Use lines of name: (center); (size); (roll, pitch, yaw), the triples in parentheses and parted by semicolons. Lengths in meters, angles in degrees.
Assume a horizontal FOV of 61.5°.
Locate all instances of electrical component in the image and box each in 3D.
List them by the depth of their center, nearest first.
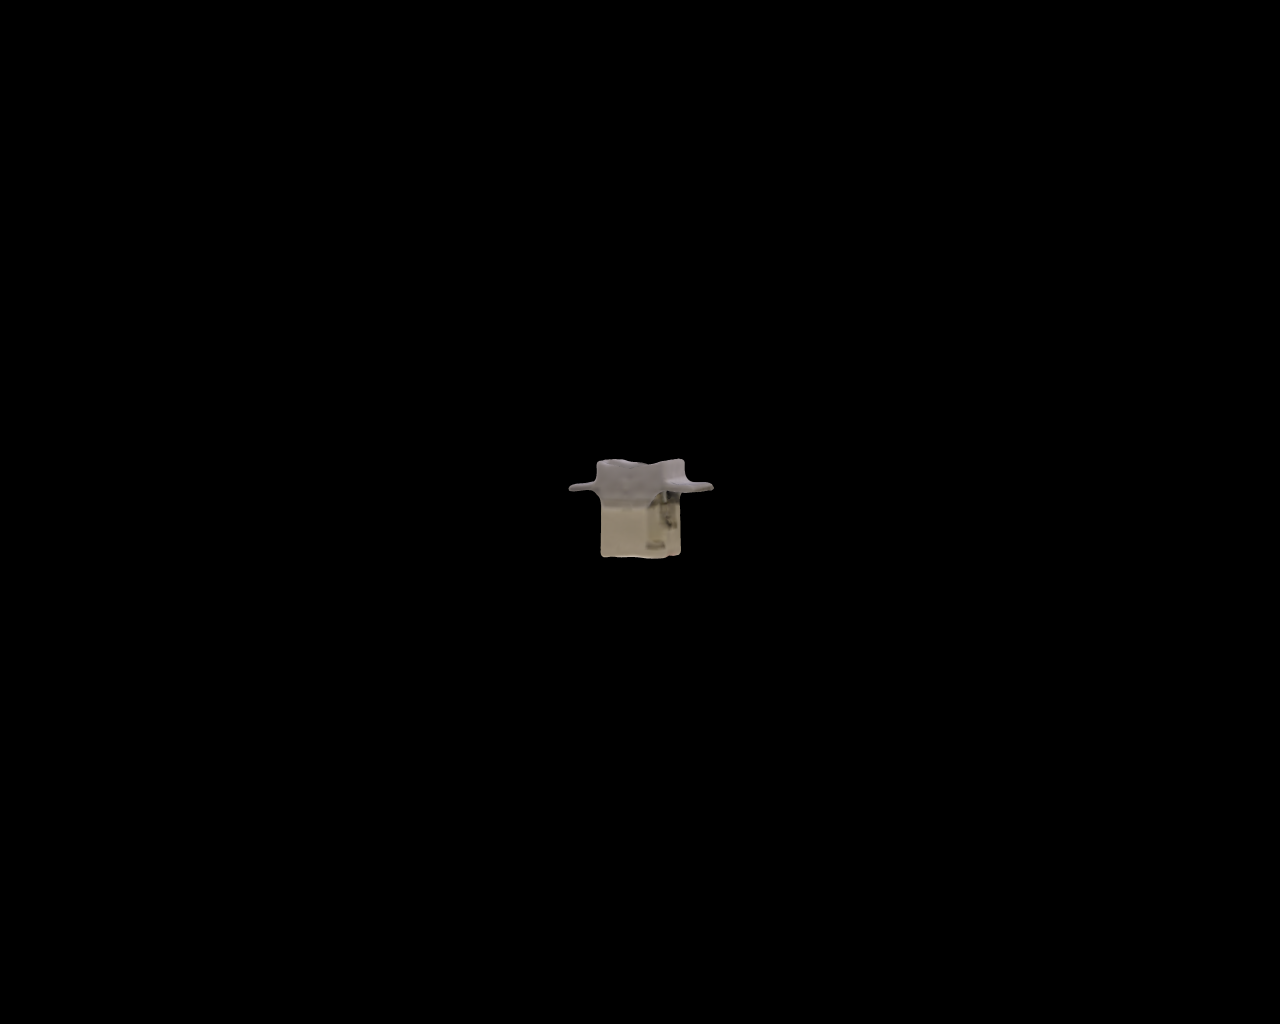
electrical component: (0.001, -0.003, 0.650); (0.081, 0.063, 0.042); (2, 4, 23)
